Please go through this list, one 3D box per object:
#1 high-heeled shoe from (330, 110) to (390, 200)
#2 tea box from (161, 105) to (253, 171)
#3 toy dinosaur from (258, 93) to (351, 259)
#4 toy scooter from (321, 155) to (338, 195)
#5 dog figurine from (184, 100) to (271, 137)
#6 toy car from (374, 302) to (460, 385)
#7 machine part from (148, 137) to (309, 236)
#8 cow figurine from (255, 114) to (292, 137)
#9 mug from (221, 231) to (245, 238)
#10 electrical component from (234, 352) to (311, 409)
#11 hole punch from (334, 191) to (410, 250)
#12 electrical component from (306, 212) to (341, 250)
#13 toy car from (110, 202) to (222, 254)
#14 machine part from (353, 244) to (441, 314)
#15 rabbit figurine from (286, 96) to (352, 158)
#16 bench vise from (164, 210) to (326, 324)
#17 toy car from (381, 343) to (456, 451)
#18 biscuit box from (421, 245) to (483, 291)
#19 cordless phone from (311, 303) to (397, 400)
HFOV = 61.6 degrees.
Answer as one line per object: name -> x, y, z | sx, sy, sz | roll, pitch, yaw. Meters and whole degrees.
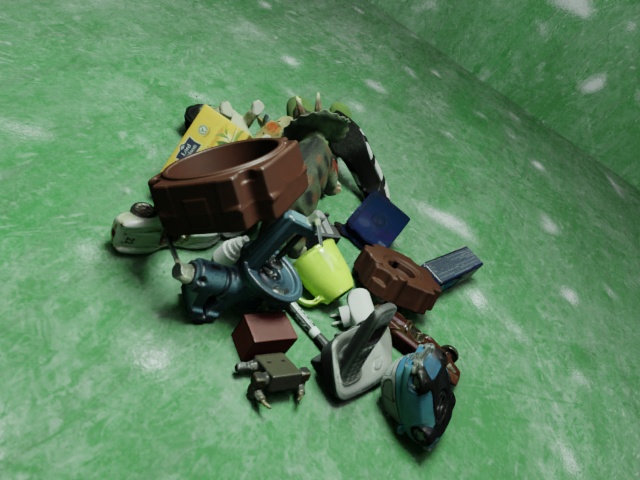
high-heeled shoe -> 0.103, -0.186, 1.279 | 0.145, 0.086, 0.248 | 13, 58, -62
tea box -> -0.204, -0.140, 0.954 | 0.098, 0.169, 0.068 | 33, 4, 0
toy dinosaur -> -0.039, -0.106, 0.969 | 0.131, 0.192, 0.405 | 9, 48, 11
toy scooter -> -0.011, -0.159, 1.176 | 0.183, 0.075, 0.135 | 59, 29, -51
dog figurine -> -0.200, -0.199, 1.095 | 0.121, 0.191, 0.172 | -1, 92, -41
toy car -> 0.177, 0.186, 0.984 | 0.202, 0.053, 0.089 | 37, 32, 7
machine part -> -0.134, -0.086, 0.803 | 0.201, 0.087, 0.201 | -3, 23, 23
cow figurine -> -0.095, -0.222, 1.180 | 0.085, 0.127, 0.195 | 34, 33, 4
mug -> -0.142, -0.067, 0.986 | 0.081, 0.109, 0.107 | 35, 23, 5
electrical component -> -0.065, 0.202, 0.781 | 0.102, 0.045, 0.078 | 0, 19, -42
hole punch -> 0.120, -0.032, 1.164 | 0.142, 0.092, 0.116 | 41, 39, 3
electrical component -> -0.002, -0.003, 1.066 | 0.075, 0.047, 0.119 | 9, 41, -30
toy car -> -0.237, -0.020, 0.875 | 0.201, 0.073, 0.056 | -4, 47, -41
machine part -> 0.152, 0.072, 1.055 | 0.179, 0.056, 0.179 | 25, 18, -9
rabbit figurine -> -0.019, -0.273, 1.313 | 0.170, 0.121, 0.159 | 27, 55, -36
bench vise -> -0.095, 0.031, 0.805 | 0.223, 0.240, 0.129 | 29, 29, -36
toy car -> 0.146, 0.240, 0.844 | 0.103, 0.161, 0.109 | 2, 27, 36
biscuit box -> 0.283, 0.069, 1.195 | 0.202, 0.059, 0.063 | -14, 58, -47
cordless phone -> 0.081, 0.151, 0.834 | 0.146, 0.184, 0.089 | -12, 51, -45
